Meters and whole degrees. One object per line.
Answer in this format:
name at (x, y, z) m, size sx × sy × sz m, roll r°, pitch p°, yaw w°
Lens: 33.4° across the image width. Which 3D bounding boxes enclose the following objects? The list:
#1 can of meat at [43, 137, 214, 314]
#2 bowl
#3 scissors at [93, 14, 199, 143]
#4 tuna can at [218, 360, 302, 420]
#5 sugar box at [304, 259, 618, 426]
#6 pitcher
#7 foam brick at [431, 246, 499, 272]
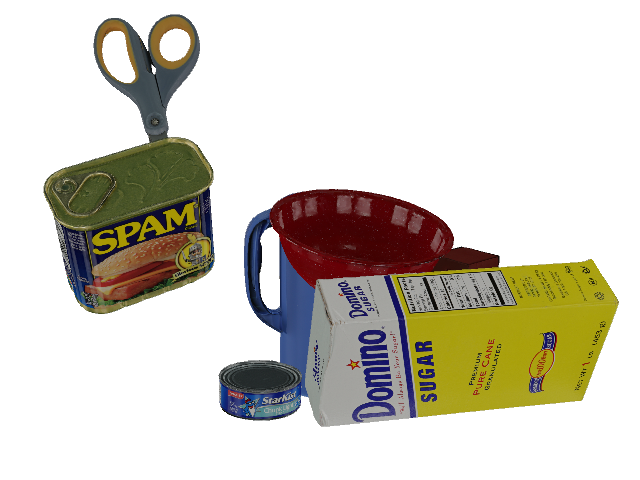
can of meat at (-0.119, -0.008, 0.687) m, size 0.102 × 0.084 × 0.057 m, roll -19°, pitch 49°, yaw -19°
bowl at (0.033, 0.010, 0.931) m, size 0.162 × 0.055 × 0.162 m, roll 6°, pitch 23°, yaw -3°
scissors at (-0.119, -0.108, 0.868) m, size 0.096 × 0.202 × 0.016 m, roll -27°, pitch -20°, yaw -9°
tuna can at (-0.062, 0.154, 1.097) m, size 0.086 × 0.034 × 0.086 m, roll 1°, pitch 14°, yaw -1°
sugar box at (0.082, 0.063, 0.648) m, size 0.176 × 0.093 × 0.048 m, roll -6°, pitch 42°, yaw -13°
pitcher at (-0.001, 0.066, 1.304) m, size 0.149 × 0.243 × 0.144 m, roll 14°, pitch 20°, yaw 27°
foam brick at (0.148, 0.051, 1.104) m, size 0.051 × 0.078 × 0.053 m, roll -14°, pitch 20°, yaw -41°
